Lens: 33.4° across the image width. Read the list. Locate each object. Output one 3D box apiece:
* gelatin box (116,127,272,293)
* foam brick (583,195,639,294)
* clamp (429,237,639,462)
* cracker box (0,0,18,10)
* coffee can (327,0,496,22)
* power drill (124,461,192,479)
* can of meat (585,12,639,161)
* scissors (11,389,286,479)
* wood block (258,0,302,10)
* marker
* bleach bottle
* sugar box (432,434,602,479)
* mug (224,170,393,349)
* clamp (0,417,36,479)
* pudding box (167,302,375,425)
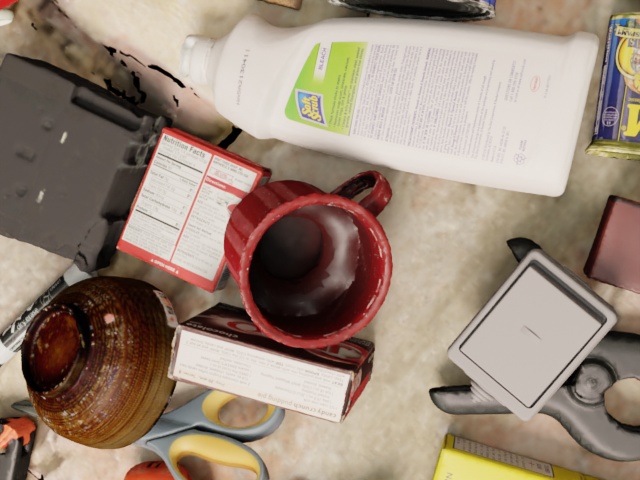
[{"bbox_3d":[-0.082,-0.020,0.701,0.073,0.030,0.089,24,97,9],"label":"gelatin box"},{"bbox_3d":[0.204,0.008,0.640,0.078,0.053,0.051,18,96,10],"label":"foam brick"},{"bbox_3d":[0.165,0.075,0.659,0.171,0.039,0.120,18,101,6],"label":"clamp"},{"bbox_3d":[-0.195,-0.257,0.644,0.164,0.072,0.214,-19,74,27],"label":"cracker box"},{"bbox_3d":[0.061,-0.207,0.626,0.103,0.102,0.140,7,95,10],"label":"coffee can"},{"bbox_3d":[-0.040,0.237,0.695,0.188,0.057,0.184,-2,93,10],"label":"power drill"},{"bbox_3d":[0.215,-0.087,0.630,0.102,0.057,0.084,8,93,10],"label":"can of meat"},{"bbox_3d":[-0.108,0.114,0.715,0.202,0.016,0.096,21,57,30],"label":"scissors"},{"bbox_3d":[-0.034,-0.256,0.647,0.090,0.090,0.206,16,97,9],"label":"wood block"},{"bbox_3d":[-0.201,0.059,0.733,0.121,0.020,0.020,-42,86,10],"label":"marker"},{"bbox_3d":[0.036,-0.098,0.660,0.251,0.068,0.102,13,94,12],"label":"bleach bottle"},{"bbox_3d":[0.151,0.192,0.664,0.176,0.048,0.093,15,96,10],"label":"sugar box"},{"bbox_3d":[-0.004,0.001,0.652,0.117,0.081,0.093,-47,112,-1],"label":"mug"},{"bbox_3d":[-0.284,0.191,0.748,0.164,0.036,0.210,41,101,6],"label":"clamp"},{"bbox_3d":[-0.027,0.075,0.667,0.113,0.090,0.039,12,96,10],"label":"pudding box"}]
